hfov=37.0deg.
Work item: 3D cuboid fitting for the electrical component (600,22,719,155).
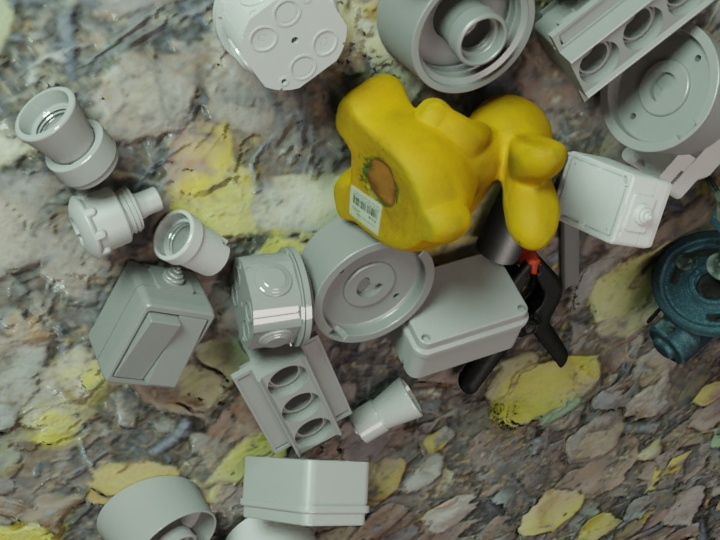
[{"bbox_3d":[0.259,-0.145,0.879,0.060,0.108,0.108,6,125,-43],"label":"electrical component"}]

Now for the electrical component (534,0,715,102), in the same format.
[{"bbox_3d":[0.200,-0.198,0.821,0.121,0.063,0.078,-38,138,5],"label":"electrical component"}]

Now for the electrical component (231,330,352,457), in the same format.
[{"bbox_3d":[-0.062,0.100,0.939,0.079,0.063,0.121,-27,138,-7],"label":"electrical component"}]

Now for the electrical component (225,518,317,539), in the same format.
[{"bbox_3d":[-0.090,0.292,1.103,0.099,0.064,0.099,-17,136,-17],"label":"electrical component"}]

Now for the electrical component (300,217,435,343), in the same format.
[{"bbox_3d":[0.000,0.000,0.886,0.108,0.060,0.108,-17,136,-17],"label":"electrical component"}]

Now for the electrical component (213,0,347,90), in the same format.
[{"bbox_3d":[-0.052,-0.163,0.707,0.080,0.051,0.080,-17,136,-17],"label":"electrical component"}]

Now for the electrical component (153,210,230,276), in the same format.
[{"bbox_3d":[-0.126,-0.019,0.807,0.040,0.040,0.046,-44,142,12],"label":"electrical component"}]

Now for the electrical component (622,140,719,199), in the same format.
[{"bbox_3d":[0.292,-0.115,0.966,0.056,0.050,0.089,20,116,-42],"label":"electrical component"}]

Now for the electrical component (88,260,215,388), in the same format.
[{"bbox_3d":[-0.157,0.040,0.826,0.062,0.061,0.096,12,122,-39],"label":"electrical component"}]

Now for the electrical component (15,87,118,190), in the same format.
[{"bbox_3d":[-0.190,-0.085,0.700,0.045,0.045,0.055,-34,139,1],"label":"electrical component"}]

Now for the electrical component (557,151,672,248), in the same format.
[{"bbox_3d":[0.224,-0.059,0.935,0.061,0.096,0.061,5,107,-35],"label":"electrical component"}]

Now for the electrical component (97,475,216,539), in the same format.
[{"bbox_3d":[-0.188,0.241,1.012,0.099,0.064,0.099,-30,145,-23],"label":"electrical component"}]

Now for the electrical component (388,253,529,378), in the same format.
[{"bbox_3d":[0.083,0.038,0.954,0.113,0.078,0.057,-16,150,-18],"label":"electrical component"}]

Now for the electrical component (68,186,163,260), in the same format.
[{"bbox_3d":[-0.170,-0.039,0.757,0.062,0.048,0.048,-25,138,-19],"label":"electrical component"}]

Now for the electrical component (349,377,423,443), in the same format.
[{"bbox_3d":[0.023,0.139,1.047,0.065,0.044,0.044,-31,139,5],"label":"electrical component"}]

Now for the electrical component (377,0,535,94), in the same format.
[{"bbox_3d":[0.073,-0.177,0.764,0.108,0.060,0.108,-17,136,-17],"label":"electrical component"}]

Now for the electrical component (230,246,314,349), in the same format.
[{"bbox_3d":[-0.070,0.023,0.851,0.051,0.080,0.080,-7,132,-19],"label":"electrical component"}]

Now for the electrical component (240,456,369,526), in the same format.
[{"bbox_3d":[-0.052,0.205,1.004,0.078,0.113,0.057,10,78,-38],"label":"electrical component"}]
